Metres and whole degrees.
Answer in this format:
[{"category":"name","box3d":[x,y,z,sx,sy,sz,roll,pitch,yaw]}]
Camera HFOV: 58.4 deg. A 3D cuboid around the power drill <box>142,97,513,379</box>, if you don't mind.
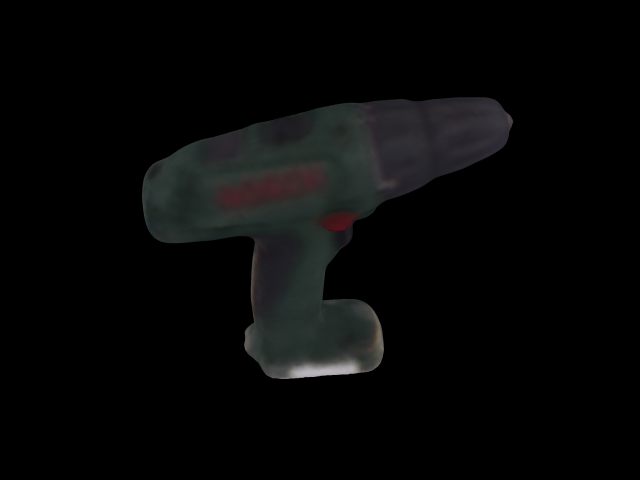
[{"category":"power drill","box3d":[0.004,0.001,0.400,0.229,0.208,0.075,-4,39,-4]}]
